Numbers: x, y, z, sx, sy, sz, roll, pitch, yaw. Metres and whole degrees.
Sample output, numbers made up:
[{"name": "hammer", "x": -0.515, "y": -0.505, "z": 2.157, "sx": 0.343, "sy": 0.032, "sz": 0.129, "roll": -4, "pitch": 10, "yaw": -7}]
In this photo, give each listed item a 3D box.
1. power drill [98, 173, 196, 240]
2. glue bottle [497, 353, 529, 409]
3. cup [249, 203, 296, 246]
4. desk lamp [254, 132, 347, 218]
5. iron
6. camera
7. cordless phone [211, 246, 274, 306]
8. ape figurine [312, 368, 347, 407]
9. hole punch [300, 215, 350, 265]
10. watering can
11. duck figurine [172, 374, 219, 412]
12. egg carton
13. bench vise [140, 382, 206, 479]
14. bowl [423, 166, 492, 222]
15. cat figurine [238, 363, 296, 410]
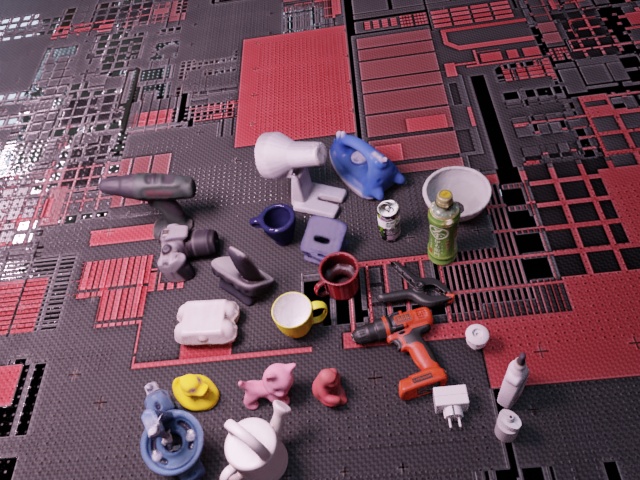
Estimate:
[{"name": "power drill", "x": -0.420, "y": -0.093, "z": 1.471, "sx": 0.229, "sy": 0.209, "sz": 0.075, "roll": -9, "pitch": 53, "yaw": 4}, {"name": "glue bottle", "x": 0.375, "y": 0.259, "z": 1.093, "sx": 0.037, "sy": 0.173, "sz": 0.078, "roll": 26, "pitch": 62, "yaw": 26}, {"name": "cup", "x": -0.113, "y": -0.029, "z": 1.442, "sx": 0.117, "sy": 0.095, "sz": 0.091, "roll": -5, "pitch": 53, "yaw": 6}, {"name": "desk lamp", "x": -0.048, "y": -0.176, "z": 1.466, "sx": 0.202, "sy": 0.214, "sz": 0.118, "roll": 12, "pitch": 57, "yaw": 18}, {"name": "iron", "x": 0.102, "y": -0.221, "z": 1.519, "sx": 0.119, "sy": 0.142, "sz": 0.257, "roll": -38, "pitch": 57, "yaw": -18}, {"name": "camera", "x": -0.329, "y": 0.019, "z": 1.440, "sx": 0.136, "sy": 0.101, "sz": 0.143, "roll": -6, "pitch": 53, "yaw": 5}, {"name": "cordless phone", "x": -0.194, "y": 0.056, "z": 1.336, "sx": 0.147, "sy": 0.185, "sz": 0.094, "roll": 24, "pitch": 61, "yaw": 25}, {"name": "ape figurine", "x": 0.019, "y": 0.296, "z": 1.178, "sx": 0.076, "sy": 0.092, "sz": 0.078, "roll": 9, "pitch": 56, "yaw": 17}, {"name": "hole punch", "x": 0.013, "y": 0.005, "z": 1.397, "sx": 0.108, "sy": 0.091, "sz": 0.101, "roll": 15, "pitch": 57, "yaw": 20}, {"name": "watering can", "x": -0.123, "y": 0.380, "z": 1.075, "sx": 0.100, "sy": 0.194, "sz": 0.173, "roll": 11, "pitch": 56, "yaw": 17}, {"name": "duck figurine", "x": -0.273, "y": 0.314, "z": 1.219, "sx": 0.104, "sy": 0.086, "sz": 0.077, "roll": 15, "pitch": 57, "yaw": 20}, {"name": "egg carton", "x": -0.259, "y": 0.192, "z": 1.318, "sx": 0.150, "sy": 0.069, "sz": 0.107, "roll": -4, "pitch": 53, "yaw": 7}, {"name": "bench vise", "x": -0.313, "y": 0.362, "z": 1.105, "sx": 0.206, "sy": 0.220, "sz": 0.122, "roll": 33, "pitch": 65, "yaw": 29}, {"name": "bowl", "x": 0.340, "y": -0.102, "z": 1.432, "sx": 0.167, "sy": 0.075, "sz": 0.167, "roll": -5, "pitch": 53, "yaw": 6}, {"name": "cat figurine", "x": -0.106, "y": 0.296, "z": 1.183, "sx": 0.127, "sy": 0.118, "sz": 0.067, "roll": -8, "pitch": 53, "yaw": 4}]
